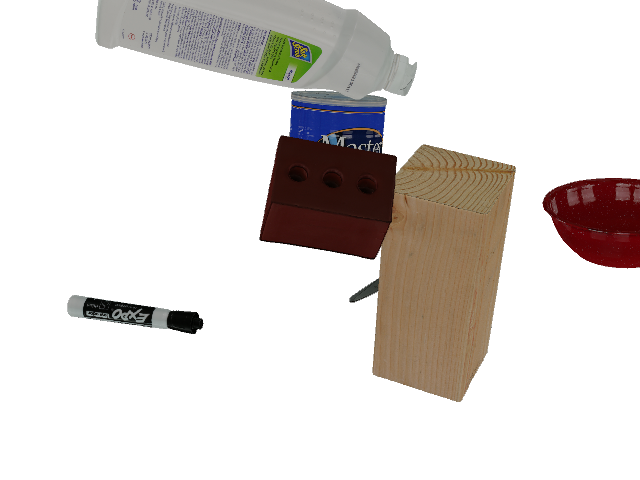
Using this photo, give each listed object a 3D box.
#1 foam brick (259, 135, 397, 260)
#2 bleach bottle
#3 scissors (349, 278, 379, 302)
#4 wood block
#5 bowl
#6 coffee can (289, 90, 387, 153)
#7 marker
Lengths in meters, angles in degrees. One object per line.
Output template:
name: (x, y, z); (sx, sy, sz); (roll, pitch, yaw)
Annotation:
foam brick: (0.005, -0.027, 0.682); (0.078, 0.053, 0.051); (9, -29, -4)
bleach bottle: (-0.048, -0.163, 0.850); (0.250, 0.068, 0.103); (18, -29, -6)
scissors: (0.079, 0.029, 1.270); (0.201, 0.016, 0.096); (-10, 41, -42)
wood block: (0.109, 0.031, 0.963); (0.091, 0.206, 0.090); (16, 37, 20)
bowl: (0.313, -0.014, 1.111); (0.162, 0.055, 0.162); (-3, 23, 1)
coffee can: (0.015, -0.086, 1.149); (0.103, 0.140, 0.103); (4, 12, -1)
marker: (-0.157, 0.063, 0.908); (0.121, 0.020, 0.020); (7, 2, 16)
